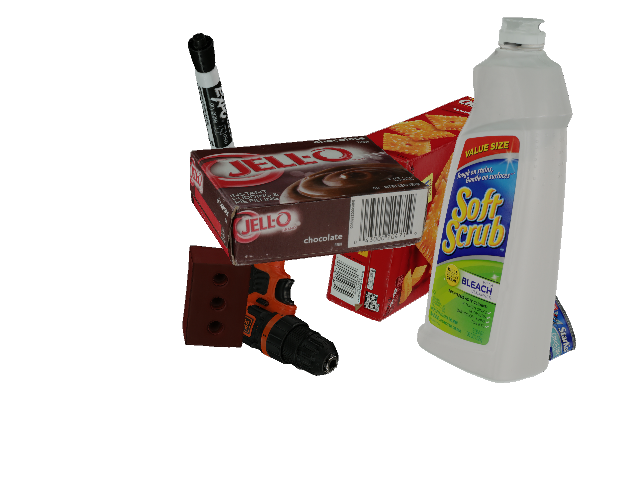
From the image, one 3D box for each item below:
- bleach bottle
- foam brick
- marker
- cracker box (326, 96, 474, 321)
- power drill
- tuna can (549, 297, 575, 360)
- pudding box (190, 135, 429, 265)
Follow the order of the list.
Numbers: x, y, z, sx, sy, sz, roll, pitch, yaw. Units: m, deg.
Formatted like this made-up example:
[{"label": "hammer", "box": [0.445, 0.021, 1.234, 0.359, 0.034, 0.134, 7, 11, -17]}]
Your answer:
[{"label": "bleach bottle", "box": [0.127, -0.032, 0.762, 0.067, 0.251, 0.103, -10, 20, -35]}, {"label": "foam brick", "box": [-0.093, 0.050, 0.951, 0.053, 0.078, 0.051, 4, 14, -11]}, {"label": "marker", "box": [-0.083, -0.109, 0.813, 0.020, 0.020, 0.121, 0, -39, 6]}, {"label": "cracker box", "box": [0.103, -0.035, 1.027, 0.072, 0.164, 0.213, 24, 30, 30]}, {"label": "power drill", "box": [-0.034, 0.034, 1.143, 0.185, 0.188, 0.057, 24, 10, 36]}, {"label": "tuna can", "box": [0.246, 0.089, 1.181, 0.033, 0.086, 0.086, -25, 2, -5]}, {"label": "pudding box", "box": [-0.009, -0.025, 0.597, 0.113, 0.039, 0.090, -5, 26, -20]}]
